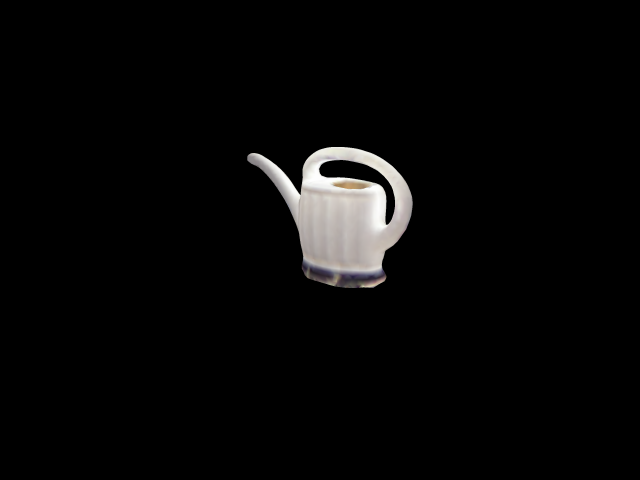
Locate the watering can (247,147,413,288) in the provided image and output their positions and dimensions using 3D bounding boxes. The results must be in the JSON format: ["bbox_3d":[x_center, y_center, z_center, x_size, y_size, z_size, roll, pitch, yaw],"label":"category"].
[{"bbox_3d":[0.003,-0.043,0.850,0.349,0.222,0.105,12,16,42],"label":"watering can"}]
